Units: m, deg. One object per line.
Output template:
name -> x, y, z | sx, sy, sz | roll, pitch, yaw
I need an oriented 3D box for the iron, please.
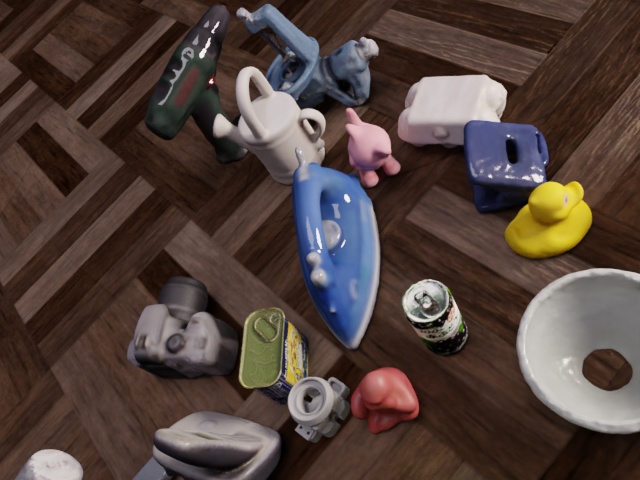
iron -> 0.007, 0.003, 0.753 | 0.118, 0.142, 0.258 | -18, 53, 16

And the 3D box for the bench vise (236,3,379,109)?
bench vise -> -0.022, -0.304, 0.915 | 0.207, 0.220, 0.121 | -25, 52, 11

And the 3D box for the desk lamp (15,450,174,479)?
desk lamp -> -0.286, 0.327, 0.648 | 0.117, 0.214, 0.203 | 33, 79, 38

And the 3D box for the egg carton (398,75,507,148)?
egg carton -> 0.188, -0.182, 0.826 | 0.149, 0.070, 0.107 | 6, 63, 30

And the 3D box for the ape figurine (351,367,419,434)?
ape figurine -> 0.069, 0.174, 0.642 | 0.077, 0.092, 0.076 | 10, 65, 32

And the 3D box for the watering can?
watering can -> -0.082, -0.177, 0.881 | 0.172, 0.195, 0.100 | -24, 52, 12

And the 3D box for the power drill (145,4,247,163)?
power drill -> -0.182, -0.241, 0.964 | 0.075, 0.209, 0.230 | 23, 72, 36

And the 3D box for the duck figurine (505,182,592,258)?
duck figurine -> 0.267, -0.031, 0.677 | 0.104, 0.086, 0.077 | -28, 51, 9

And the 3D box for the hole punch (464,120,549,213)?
hole punch -> 0.239, -0.104, 0.735 | 0.101, 0.091, 0.108 | -10, 56, 22

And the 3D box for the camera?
camera -> -0.194, 0.117, 0.809 | 0.142, 0.101, 0.137 | -7, 57, 23

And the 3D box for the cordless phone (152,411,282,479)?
cordless phone -> -0.143, 0.231, 0.654 | 0.147, 0.186, 0.094 | 3, 62, 29

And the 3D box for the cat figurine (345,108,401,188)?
cat figurine -> 0.067, -0.141, 0.831 | 0.067, 0.118, 0.127 | -27, 51, 9

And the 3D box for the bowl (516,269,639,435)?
bowl -> 0.288, 0.118, 0.578 | 0.167, 0.075, 0.167 | -13, 55, 20
